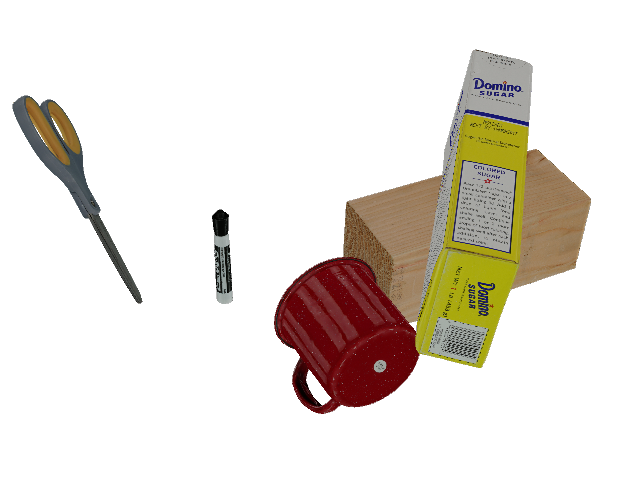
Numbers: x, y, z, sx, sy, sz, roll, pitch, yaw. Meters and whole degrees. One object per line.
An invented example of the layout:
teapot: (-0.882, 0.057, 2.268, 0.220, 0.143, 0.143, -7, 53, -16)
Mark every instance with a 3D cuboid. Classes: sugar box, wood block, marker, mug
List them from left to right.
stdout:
marker: (-0.111, 0.018, 1.211, 0.020, 0.121, 0.020, 0, 33, 0)
mug: (0.017, 0.083, 0.825, 0.093, 0.117, 0.082, 17, 24, -43)
wood block: (0.133, -0.003, 0.989, 0.205, 0.090, 0.091, -16, 42, -21)
sugar box: (0.093, -0.023, 0.630, 0.048, 0.176, 0.093, 14, -43, 4)

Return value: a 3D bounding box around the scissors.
scissors: (-0.206, -0.044, 0.945, 0.016, 0.201, 0.096, -26, 23, 11)
